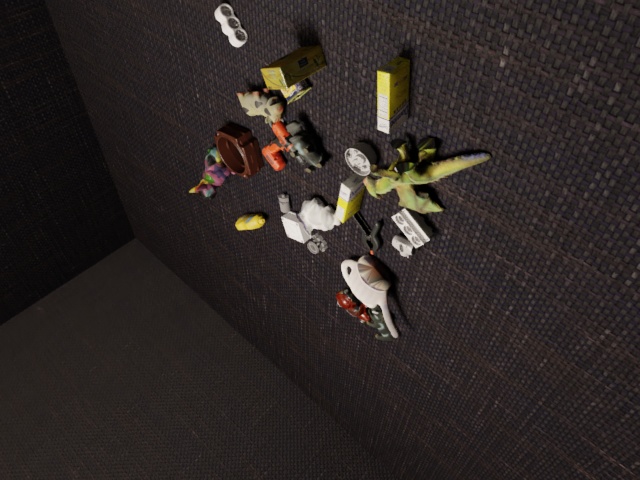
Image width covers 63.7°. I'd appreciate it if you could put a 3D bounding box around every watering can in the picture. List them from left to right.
[{"bbox_3d":[0.207,0.195,1.935,0.351,0.105,0.219,49,151,18],"label":"watering can"}]

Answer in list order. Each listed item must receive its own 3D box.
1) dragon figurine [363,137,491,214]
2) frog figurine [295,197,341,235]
[{"bbox_3d":[0.292,-0.164,1.465,0.411,0.124,0.238,9,149,33],"label":"dragon figurine"},{"bbox_3d":[0.006,-0.098,1.940,0.158,0.125,0.136,-15,106,20],"label":"frog figurine"}]
